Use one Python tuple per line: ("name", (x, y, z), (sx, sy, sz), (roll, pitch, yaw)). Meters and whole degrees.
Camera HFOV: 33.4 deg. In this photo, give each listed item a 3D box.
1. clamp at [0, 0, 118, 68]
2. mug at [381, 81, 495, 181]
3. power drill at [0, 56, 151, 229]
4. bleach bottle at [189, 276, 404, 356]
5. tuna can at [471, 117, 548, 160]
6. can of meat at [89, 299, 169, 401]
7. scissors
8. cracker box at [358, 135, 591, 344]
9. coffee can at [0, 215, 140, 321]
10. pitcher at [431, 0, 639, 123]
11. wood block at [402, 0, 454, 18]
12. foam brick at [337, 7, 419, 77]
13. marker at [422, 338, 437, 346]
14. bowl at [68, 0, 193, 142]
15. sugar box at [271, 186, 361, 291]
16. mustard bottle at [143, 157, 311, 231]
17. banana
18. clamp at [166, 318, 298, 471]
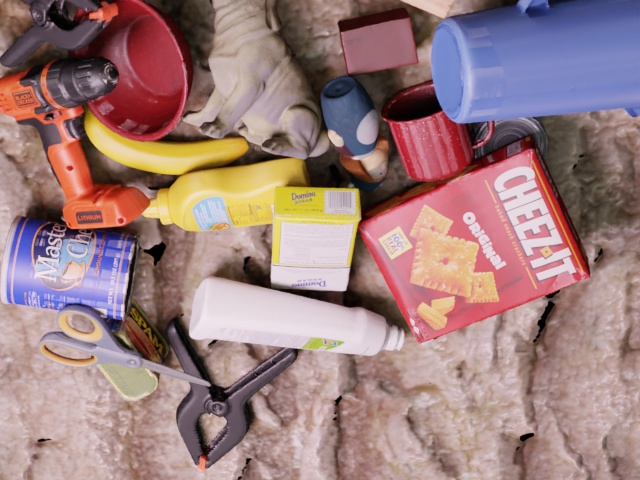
("clamp", (-0.286, -0.229, 1.115), (0.172, 0.039, 0.120), (16, 128, 25))
("mug", (0.134, -0.120, 1.170), (0.117, 0.093, 0.081), (-11, 120, 19))
("power drill", (-0.255, -0.106, 1.150), (0.185, 0.057, 0.187), (-2, 119, 40))
("bleach bottle", (-0.024, 0.101, 1.280), (0.250, 0.103, 0.068), (11, 72, -13))
("tuna can", (0.214, -0.110, 1.210), (0.086, 0.033, 0.086), (1, 114, 2))
("can of meat", (-0.232, 0.132, 1.287), (0.057, 0.084, 0.102), (-28, 112, 12))
("scissors", (-0.220, 0.122, 1.221), (0.201, 0.016, 0.096), (8, 126, -5))
("cracker box", (0.172, 0.003, 1.197), (0.214, 0.072, 0.164), (-23, 103, 17))
("coffee can", (-0.286, 0.033, 1.229), (0.140, 0.103, 0.103), (9, 115, -5))
("pitcher", (0.243, -0.198, 1.086), (0.242, 0.145, 0.149), (-9, 82, -11))
("wood block", (0.047, -0.312, 1.080), (0.206, 0.091, 0.090), (21, 113, -10))
("foam brick", (0.062, -0.213, 1.148), (0.078, 0.051, 0.053), (-10, 114, 3))
("marker", (0.174, 0.093, 1.311), (0.121, 0.020, 0.020), (-31, 112, 13))
("bowl", (-0.189, -0.189, 1.132), (0.162, 0.055, 0.162), (16, 121, 28))
("sugar box", (-0.008, 0.001, 1.201), (0.093, 0.048, 0.176), (2, 154, -3))
("mustard bottle", (-0.106, -0.047, 1.208), (0.191, 0.058, 0.096), (-8, 155, 3))
("banana", (-0.182, -0.108, 1.201), (0.197, 0.037, 0.070), (16, 115, -8))
("clamp", (-0.118, 0.200, 1.346), (0.164, 0.036, 0.210), (7, 114, -2))
